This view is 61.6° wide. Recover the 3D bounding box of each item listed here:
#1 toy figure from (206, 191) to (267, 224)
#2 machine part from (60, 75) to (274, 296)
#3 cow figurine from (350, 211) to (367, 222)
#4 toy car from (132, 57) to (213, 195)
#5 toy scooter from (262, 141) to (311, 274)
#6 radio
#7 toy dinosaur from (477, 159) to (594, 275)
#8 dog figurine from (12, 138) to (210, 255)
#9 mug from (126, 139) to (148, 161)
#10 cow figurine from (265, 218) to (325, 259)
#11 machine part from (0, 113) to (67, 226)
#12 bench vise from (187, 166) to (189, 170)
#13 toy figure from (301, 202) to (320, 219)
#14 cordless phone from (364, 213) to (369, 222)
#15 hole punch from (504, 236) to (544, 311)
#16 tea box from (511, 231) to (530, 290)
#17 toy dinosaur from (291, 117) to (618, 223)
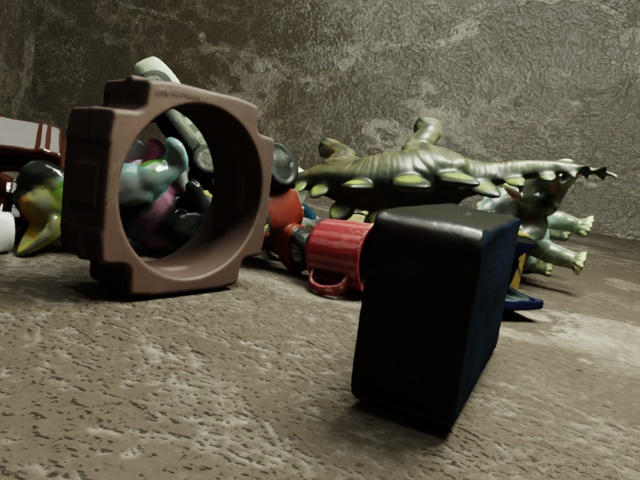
[{"bbox_3d":[-0.156,-0.047,0.877,0.180,0.089,0.082,5,-19,-2],"label":"toy figure"},{"bbox_3d":[-0.148,-0.052,0.545,0.087,0.200,0.201,14,10,39],"label":"machine part"},{"bbox_3d":[0.096,-0.027,1.029,0.127,0.085,0.195,19,14,21],"label":"cow figurine"},{"bbox_3d":[-0.177,-0.143,0.702,0.056,0.201,0.073,-37,-1,-25],"label":"toy car"},{"bbox_3d":[-0.077,-0.037,0.721,0.135,0.183,0.075,-16,5,43],"label":"toy scooter"},{"bbox_3d":[0.101,0.042,0.420,0.073,0.131,0.229,12,10,25],"label":"radio"},{"bbox_3d":[0.357,-0.015,0.963,0.192,0.131,0.404,23,-9,9],"label":"toy dinosaur"},{"bbox_3d":[-0.257,-0.030,0.661,0.219,0.191,0.109,-33,31,-22],"label":"dog figurine"},{"bbox_3d":[-0.268,-0.071,0.758,0.081,0.107,0.109,12,-34,55],"label":"mug"},{"bbox_3d":[-0.001,0.000,0.828,0.167,0.068,0.098,7,3,-17],"label":"cow figurine"},{"bbox_3d":[-0.388,-0.084,0.686,0.179,0.056,0.179,-8,-33,-5],"label":"machine part"},{"bbox_3d":[-0.282,-0.125,0.941,0.241,0.129,0.223,-29,-43,26],"label":"bench vise"},{"bbox_3d":[-0.025,-0.026,0.933,0.058,0.064,0.154,-19,-19,11],"label":"toy figure"},{"bbox_3d":[0.168,0.001,0.889,0.184,0.088,0.146,23,-18,-10],"label":"cordless phone"},{"bbox_3d":[0.204,0.052,0.678,0.142,0.092,0.116,2,-19,-23],"label":"hole punch"},{"bbox_3d":[0.204,0.020,0.783,0.170,0.098,0.068,10,10,-5],"label":"tea box"},{"bbox_3d":[0.136,-0.083,0.742,0.472,0.104,0.199,-9,33,9],"label":"toy dinosaur"}]
